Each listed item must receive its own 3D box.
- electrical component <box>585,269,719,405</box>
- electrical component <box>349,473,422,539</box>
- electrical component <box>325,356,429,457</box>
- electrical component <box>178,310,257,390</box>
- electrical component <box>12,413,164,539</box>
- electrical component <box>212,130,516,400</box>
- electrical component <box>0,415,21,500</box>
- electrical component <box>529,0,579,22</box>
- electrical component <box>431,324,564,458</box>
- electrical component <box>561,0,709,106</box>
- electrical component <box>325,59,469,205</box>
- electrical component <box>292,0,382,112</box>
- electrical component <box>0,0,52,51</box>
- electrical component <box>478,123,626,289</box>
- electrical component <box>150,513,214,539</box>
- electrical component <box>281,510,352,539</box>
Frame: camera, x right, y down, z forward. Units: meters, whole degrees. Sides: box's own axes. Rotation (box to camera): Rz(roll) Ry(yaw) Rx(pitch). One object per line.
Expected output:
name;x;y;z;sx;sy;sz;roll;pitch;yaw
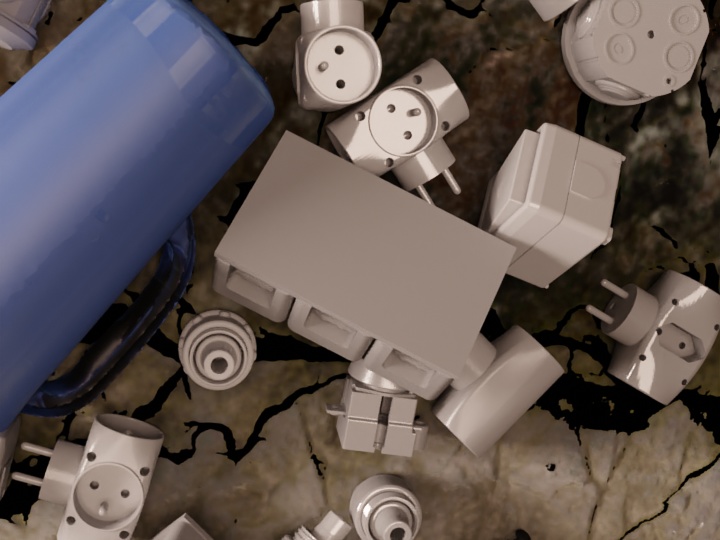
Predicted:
electrical component;0.182;0.034;0.689;0.079;0.043;0.077;30;91;-10
electrical component;0.018;0.154;0.668;0.043;0.062;0.043;-1;97;-9
electrical component;0.013;0.081;0.668;0.066;0.048;0.055;8;102;-9
electrical component;-0.084;0.051;0.641;0.048;0.062;0.048;-1;96;-8
electrical component;-0.167;0.125;0.645;0.079;0.044;0.077;18;93;-10
electrical component;0.000;0.000;0.627;0.150;0.061;0.089;27;66;0
electrical component;-0.252;0.102;0.621;0.096;0.062;0.061;14;93;-10
electrical component;0.122;-0.206;0.653;0.079;0.044;0.077;-39;100;-2
electrical component;0.074;0.064;0.676;0.077;0.043;0.079;-45;100;-2
electrical component;0.170;-0.143;0.664;0.080;0.051;0.080;-1;96;-9
electrical component;0.032;-0.074;0.654;0.077;0.044;0.079;-33;99;-4
electrical component;-0.016;-0.133;0.624;0.043;0.077;0.079;-3;96;-8
electrical component;-0.209;-0.158;0.591;0.080;0.080;0.051;25;87;-10
electrical component;0.106;-0.036;0.648;0.061;0.096;0.061;22;63;-10
electrical component;-0.084;0.252;0.645;0.105;0.060;0.186;-39;101;21
electrical component;-0.031;0.180;0.673;0.048;0.048;0.062;42;82;-11
